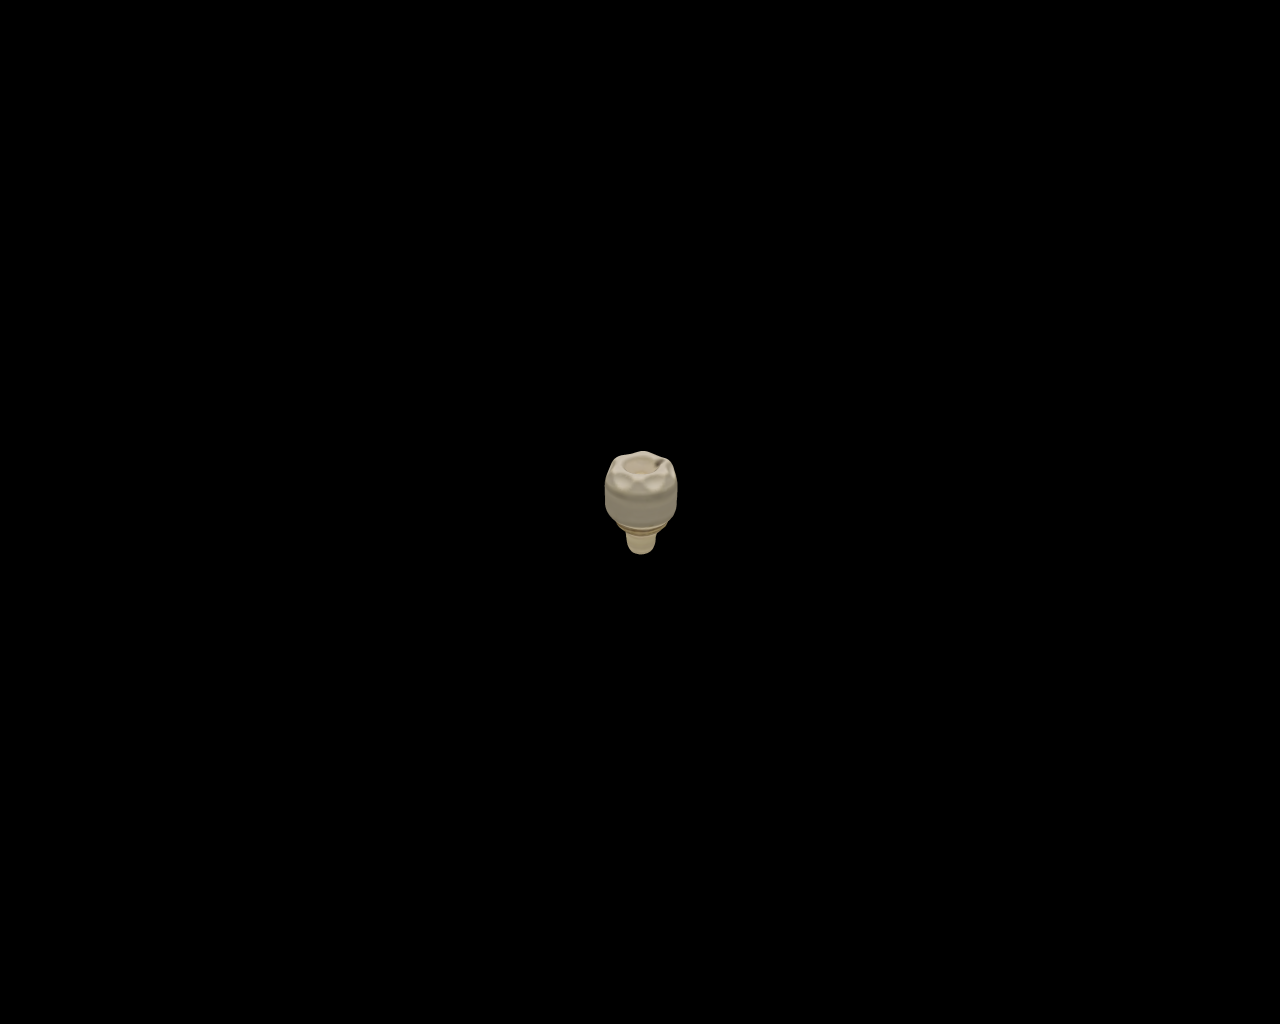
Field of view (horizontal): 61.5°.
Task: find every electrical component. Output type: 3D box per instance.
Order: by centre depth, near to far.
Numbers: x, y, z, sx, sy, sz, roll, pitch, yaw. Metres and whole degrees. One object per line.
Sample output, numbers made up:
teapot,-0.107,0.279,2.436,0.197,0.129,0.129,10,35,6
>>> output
electrical component,0.001,-0.003,0.650,0.043,0.062,0.043,0,30,0
